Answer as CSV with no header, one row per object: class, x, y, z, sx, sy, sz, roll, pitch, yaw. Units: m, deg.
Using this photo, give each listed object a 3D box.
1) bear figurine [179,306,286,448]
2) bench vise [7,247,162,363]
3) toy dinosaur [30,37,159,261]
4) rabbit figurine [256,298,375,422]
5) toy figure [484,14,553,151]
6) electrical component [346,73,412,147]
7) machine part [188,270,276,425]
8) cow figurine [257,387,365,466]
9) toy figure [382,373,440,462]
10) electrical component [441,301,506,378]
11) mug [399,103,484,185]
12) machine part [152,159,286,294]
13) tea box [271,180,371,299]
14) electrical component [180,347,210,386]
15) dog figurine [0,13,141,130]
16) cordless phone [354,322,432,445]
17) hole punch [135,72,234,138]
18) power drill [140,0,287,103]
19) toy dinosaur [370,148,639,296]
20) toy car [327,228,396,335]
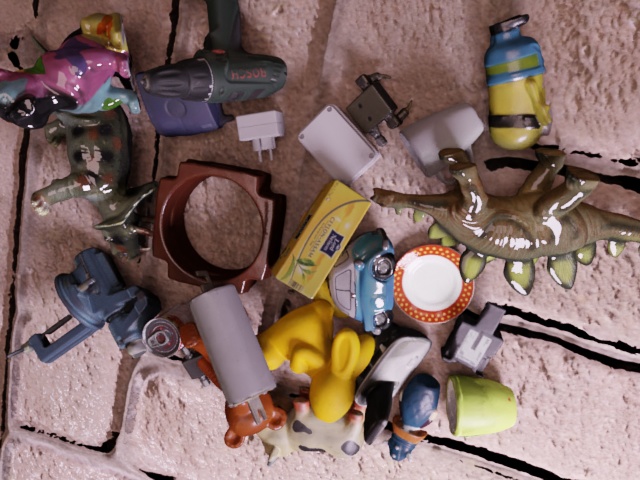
bear figurine,-0.138,0.223,0.872,0.120,0.131,0.196,-20,61,-1
bench vise,-0.405,0.141,0.936,0.241,0.129,0.223,-35,83,-2
toy dinosaur,-0.375,-0.161,0.895,0.192,0.131,0.404,-9,90,-4
rabbit figurine,0.008,0.190,0.836,0.162,0.121,0.173,-33,60,16
toy figure,0.274,-0.217,0.758,0.089,0.082,0.180,-9,106,33
electrical component,0.089,-0.204,0.820,0.102,0.045,0.078,48,132,3
machine part,-0.132,0.156,0.803,0.079,0.079,0.243,-29,77,15
cow figurine,-0.021,0.324,0.917,0.195,0.085,0.127,6,95,10
toy figure,0.154,0.295,0.884,0.058,0.064,0.154,7,110,-27
electrical component,0.246,0.147,0.843,0.075,0.048,0.119,22,103,7
mug,0.189,-0.143,0.790,0.107,0.081,0.109,-35,90,8
machine part,-0.164,-0.024,0.883,0.201,0.087,0.201,11,100,10
tea box,-0.002,-0.002,0.818,0.068,0.098,0.169,33,85,-8
electrical component,-0.209,0.219,0.960,0.063,0.021,0.093,-20,110,8
dog figurine,-0.393,-0.250,0.803,0.219,0.108,0.191,-11,62,-16
cordless phone,0.105,0.213,0.813,0.089,0.184,0.146,34,105,1
hole punch,-0.221,-0.224,0.860,0.142,0.092,0.115,-6,102,10
power drill,-0.162,-0.298,0.782,0.086,0.232,0.207,-32,70,49
toy dinosaur,0.305,-0.024,0.756,0.472,0.105,0.198,6,123,5
toy car,0.062,0.061,0.833,0.103,0.109,0.161,2,106,1
